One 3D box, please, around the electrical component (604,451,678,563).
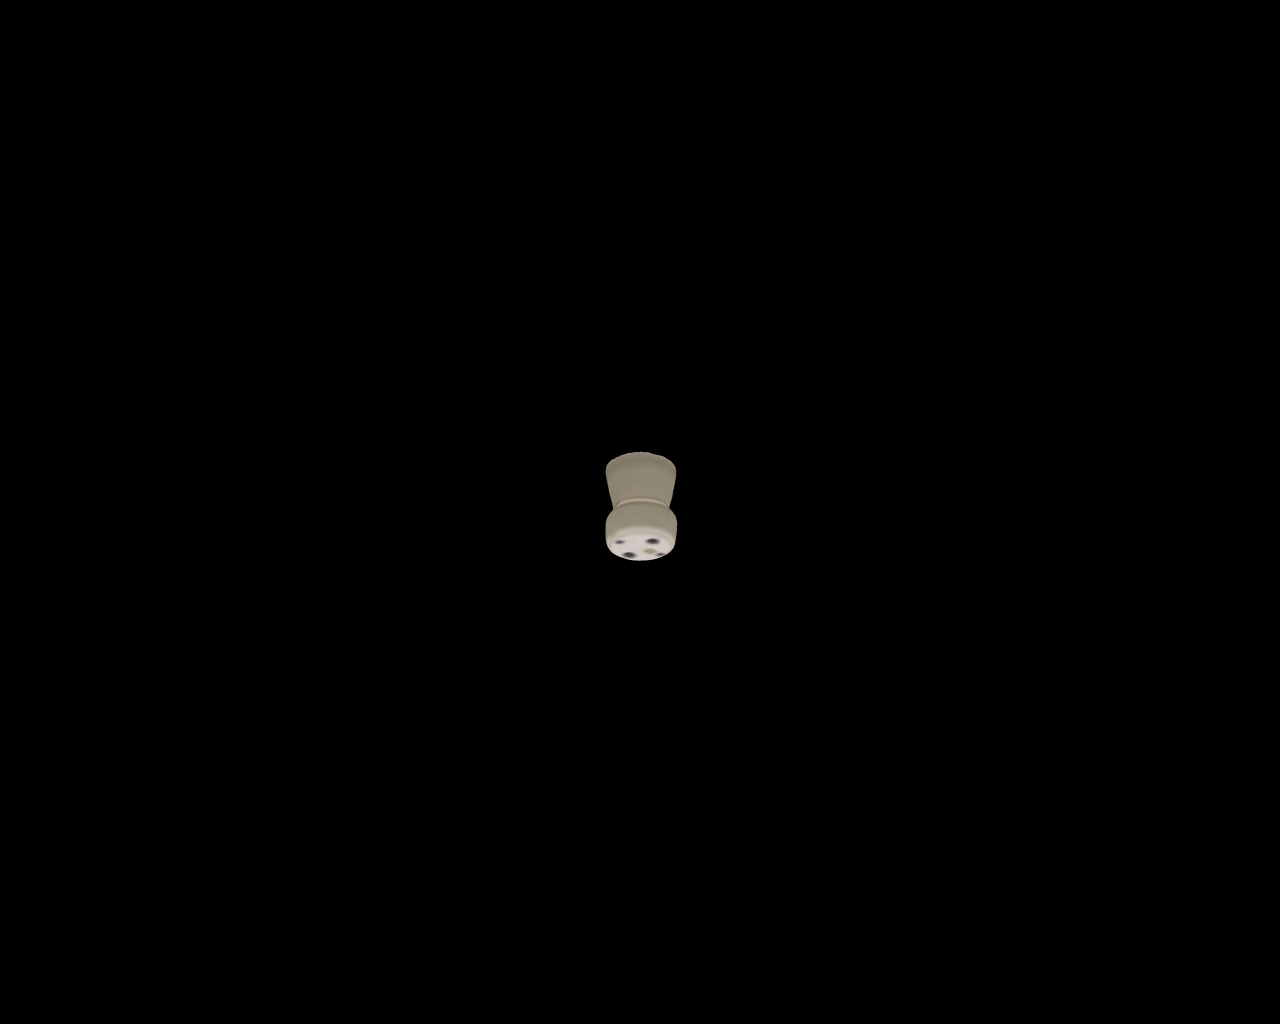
[{"bbox_3d":[0.001,-0.003,0.650,0.045,0.055,0.044,0,-29,0],"label":"electrical component"}]
